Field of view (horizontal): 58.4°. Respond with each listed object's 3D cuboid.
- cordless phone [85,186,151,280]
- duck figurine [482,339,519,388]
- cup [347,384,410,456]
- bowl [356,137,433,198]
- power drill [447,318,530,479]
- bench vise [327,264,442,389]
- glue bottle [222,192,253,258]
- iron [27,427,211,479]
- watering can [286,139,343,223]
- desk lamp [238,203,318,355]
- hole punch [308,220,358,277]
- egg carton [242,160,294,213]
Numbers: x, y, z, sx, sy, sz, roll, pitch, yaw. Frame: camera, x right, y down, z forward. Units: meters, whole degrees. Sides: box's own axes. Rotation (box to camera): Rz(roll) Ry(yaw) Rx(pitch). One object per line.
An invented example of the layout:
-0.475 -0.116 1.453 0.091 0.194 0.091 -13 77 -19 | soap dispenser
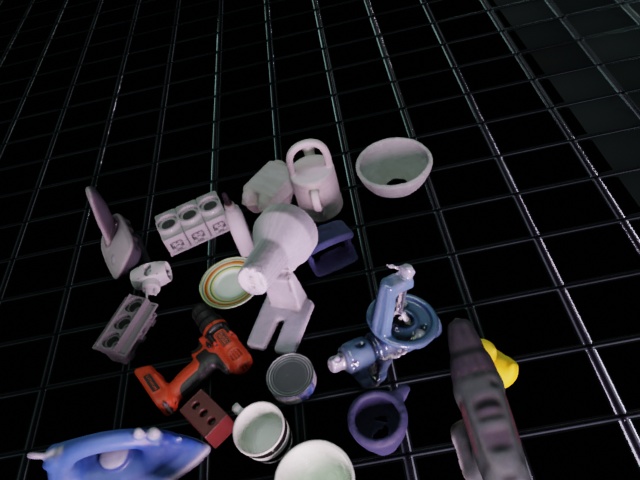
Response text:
-0.452 -0.017 1.233 0.094 0.185 0.147 -32 50 -14 | cordless phone
0.269 0.196 0.932 0.104 0.086 0.077 8 52 20 | duck figurine
0.102 0.284 0.891 0.091 0.095 0.118 30 63 34 | cup
0.165 -0.147 1.265 0.167 0.075 0.167 -7 48 8 | bowl
0.226 0.254 0.810 0.075 0.209 0.229 -14 48 2 | power drill
0.110 0.145 0.926 0.121 0.220 0.208 29 62 33 | bench vise
-0.172 -0.037 1.187 0.037 0.173 0.078 -20 48 -3 | glue bottle
-0.321 0.341 0.917 0.258 0.142 0.118 -16 48 0 | iron
-0.019 -0.142 1.226 0.101 0.194 0.172 -28 49 -10 | watering can
-0.076 0.069 1.044 0.117 0.214 0.203 6 52 19 | desk lamp
0.011 0.004 1.161 0.109 0.091 0.101 -24 48 -7 | hole punch
-0.105 -0.118 1.312 0.107 0.069 0.150 22 58 30 | egg carton
